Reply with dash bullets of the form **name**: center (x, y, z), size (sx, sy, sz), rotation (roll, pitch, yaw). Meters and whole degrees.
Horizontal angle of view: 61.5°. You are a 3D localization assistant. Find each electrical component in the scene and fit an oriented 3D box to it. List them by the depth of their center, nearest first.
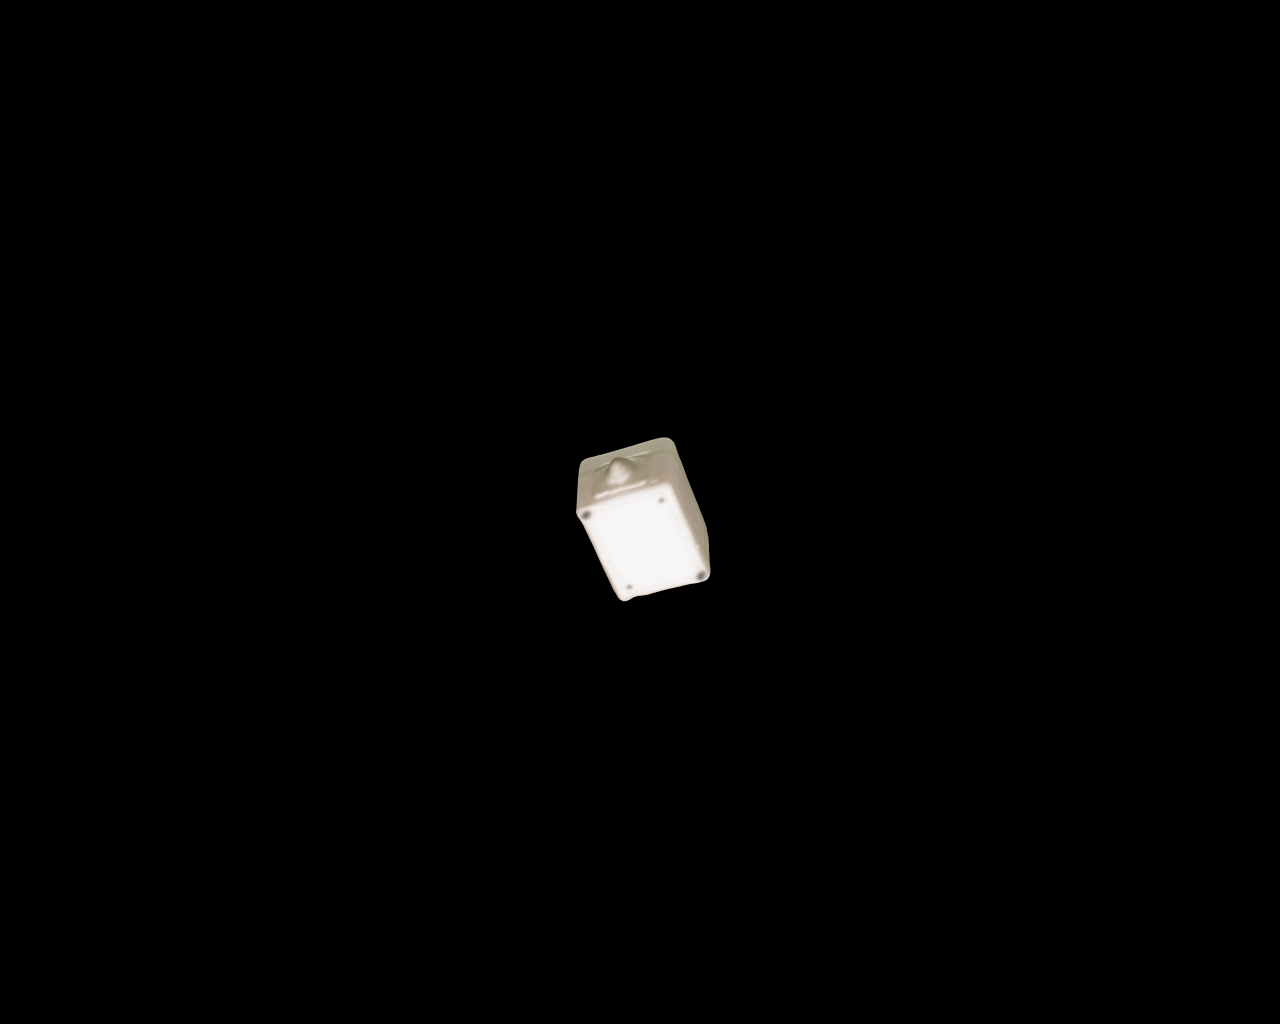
- **electrical component**: center (0.001, -0.003, 0.650), size (0.062, 0.096, 0.061), rotation (-15, 36, 11)
